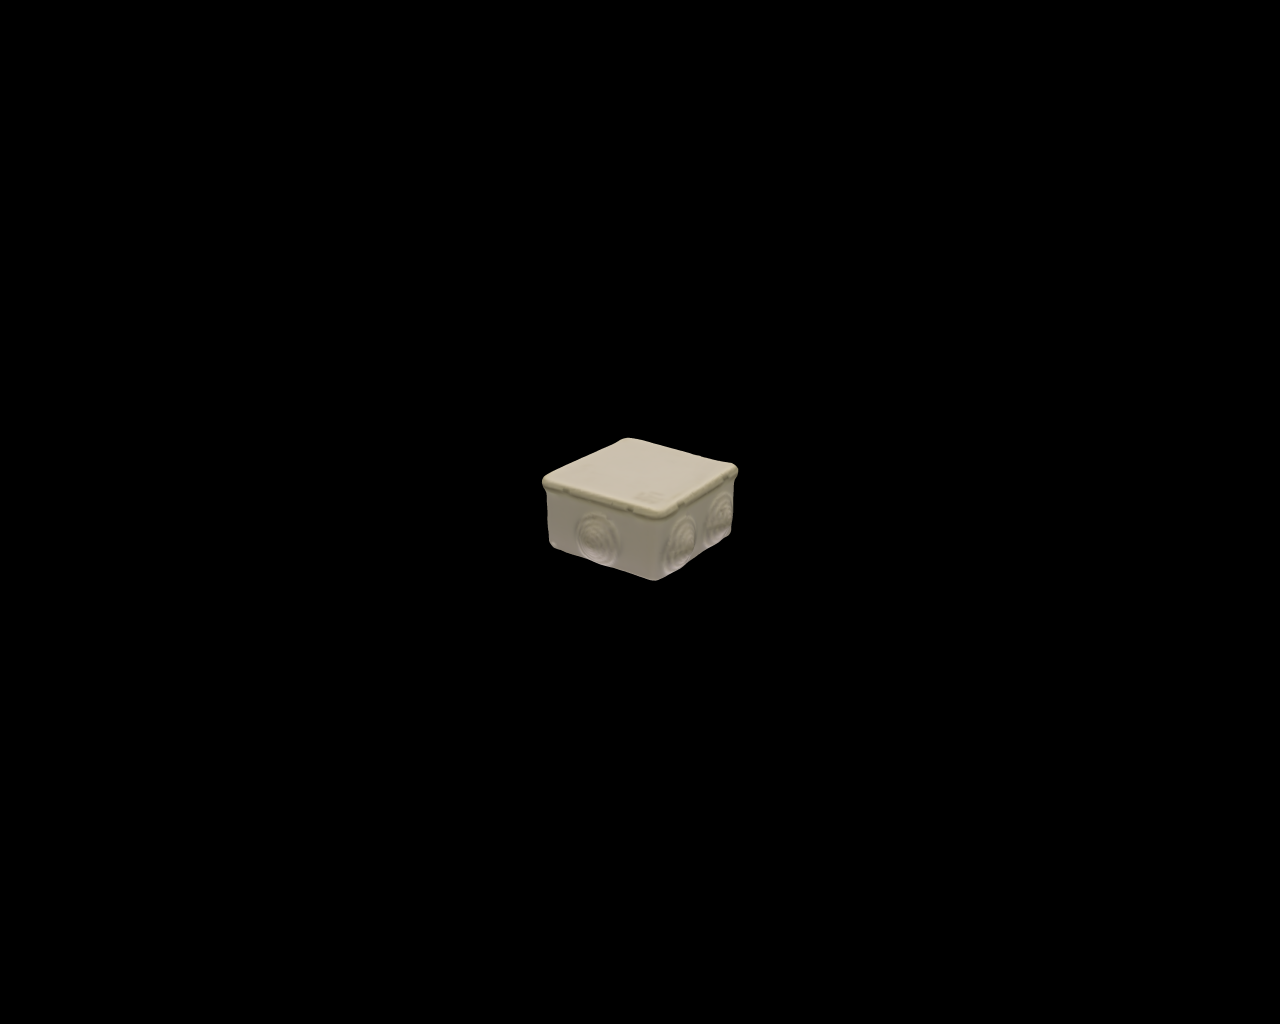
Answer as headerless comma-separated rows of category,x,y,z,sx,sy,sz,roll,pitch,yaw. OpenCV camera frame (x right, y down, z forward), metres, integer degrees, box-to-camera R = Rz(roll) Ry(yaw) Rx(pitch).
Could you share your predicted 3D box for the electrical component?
electrical component,0.001,-0.003,0.650,0.100,0.048,0.100,17,29,32
